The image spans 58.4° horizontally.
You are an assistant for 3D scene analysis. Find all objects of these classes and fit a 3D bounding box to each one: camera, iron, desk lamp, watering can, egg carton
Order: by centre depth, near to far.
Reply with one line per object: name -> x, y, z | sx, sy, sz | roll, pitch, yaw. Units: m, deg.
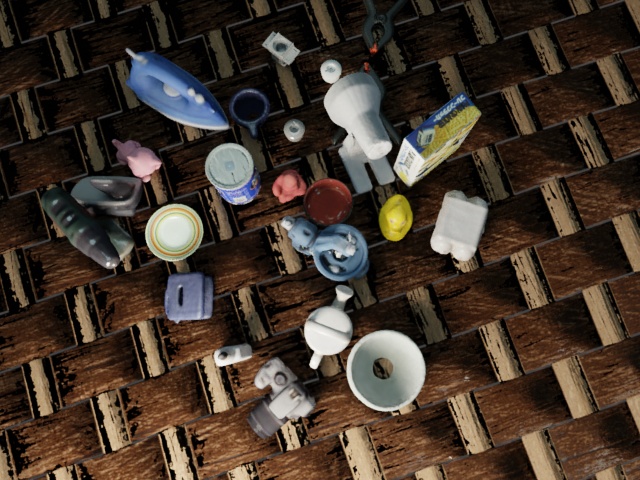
watering can -> 0.018, 0.180, 1.188 | 0.101, 0.194, 0.173 | 1, 81, 1
camera -> -0.097, 0.341, 1.210 | 0.137, 0.101, 0.143 | -42, 83, -6
desk lamp -> 0.096, -0.230, 1.245 | 0.118, 0.213, 0.203 | -23, 81, -3
egg carton -> 0.314, -0.032, 1.284 | 0.107, 0.069, 0.150 | 18, 81, 3
iron -> -0.324, -0.346, 1.304 | 0.258, 0.141, 0.119 | 31, 82, 5

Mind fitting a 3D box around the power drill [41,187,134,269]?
power drill -> -0.477, -0.013, 1.216 | 0.229, 0.208, 0.076 | 41, 83, 7

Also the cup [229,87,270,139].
cup -> -0.154, -0.278, 1.315 | 0.091, 0.095, 0.118 | -11, 81, -1

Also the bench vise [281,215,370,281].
bench vise -> 0.008, 0.016, 1.202 | 0.207, 0.220, 0.121 | 12, 81, 3

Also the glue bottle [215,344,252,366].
glue bottle -> -0.189, 0.239, 1.190 | 0.078, 0.173, 0.037 | -15, 80, -2

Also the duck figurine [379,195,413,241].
duck figurine -> 0.172, -0.055, 1.281 | 0.077, 0.086, 0.104 | 10, 81, 2

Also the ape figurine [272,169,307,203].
ape figurine -> -0.068, -0.127, 1.291 | 0.077, 0.092, 0.076 | 13, 81, 3

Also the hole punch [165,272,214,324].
hole punch -> -0.290, 0.126, 1.251 | 0.101, 0.091, 0.109 | -2, 81, 0

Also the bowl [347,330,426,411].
bowl -> 0.139, 0.277, 1.232 | 0.167, 0.075, 0.167 | 0, 81, 0

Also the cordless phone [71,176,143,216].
cordless phone -> -0.478, -0.115, 1.245 | 0.147, 0.185, 0.094 | -1, 80, 1

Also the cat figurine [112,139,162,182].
cat figurine -> -0.413, -0.186, 1.290 | 0.127, 0.118, 0.067 | 36, 83, 6
